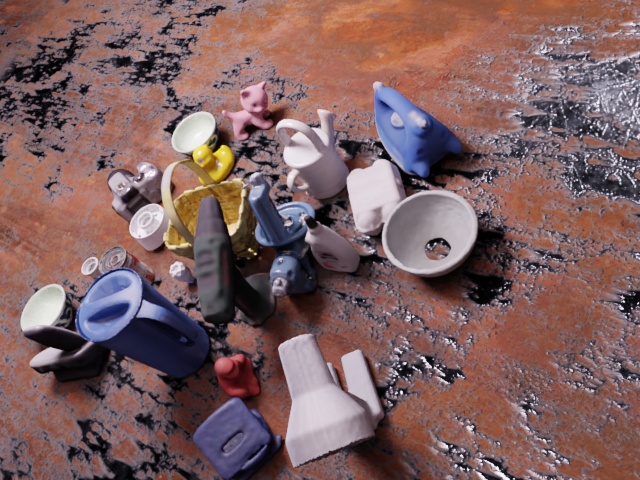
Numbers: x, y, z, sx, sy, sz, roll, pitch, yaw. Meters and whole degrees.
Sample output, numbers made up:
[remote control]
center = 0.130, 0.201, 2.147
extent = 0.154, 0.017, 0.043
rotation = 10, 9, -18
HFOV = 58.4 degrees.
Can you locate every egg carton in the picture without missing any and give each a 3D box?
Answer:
[egg carton]
center = 0.110, -0.082, 1.095
extent = 0.107, 0.070, 0.150
rotation = -20, 54, 13

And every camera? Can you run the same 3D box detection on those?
[camera]
center = -0.453, -0.135, 1.381
extent = 0.143, 0.101, 0.136
rotation = -46, 52, -6

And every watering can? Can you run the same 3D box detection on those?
[watering can]
center = -0.020, -0.181, 1.140
extent = 0.100, 0.195, 0.173
rotation = -5, 59, 24

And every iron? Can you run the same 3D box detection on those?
[iron]
center = 0.160, -0.243, 1.126
extent = 0.118, 0.142, 0.257
rotation = -37, 52, 1

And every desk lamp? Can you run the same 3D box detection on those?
[desk lamp]
center = 0.013, 0.239, 0.848
extent = 0.118, 0.214, 0.203
rotation = -26, 53, 9

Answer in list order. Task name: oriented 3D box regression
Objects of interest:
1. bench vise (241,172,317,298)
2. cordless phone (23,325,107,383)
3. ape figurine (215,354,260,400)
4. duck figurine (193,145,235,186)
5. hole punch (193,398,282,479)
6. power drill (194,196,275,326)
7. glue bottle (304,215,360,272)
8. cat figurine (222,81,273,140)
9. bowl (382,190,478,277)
[bench vise]
center = -0.064, -0.011, 1.038
extent = 0.121, 0.220, 0.207
rotation = -25, 53, 10
[cordless phone]
center = -0.537, 0.211, 1.150
extent = 0.147, 0.186, 0.094
rotation = -17, 54, 16
[ape figurine]
center = -0.153, 0.236, 1.008
extent = 0.076, 0.092, 0.078
rotation = 4, 62, 28
[duck figurine]
center = -0.254, -0.187, 1.326
extent = 0.104, 0.086, 0.077
rotation = -48, 52, -8
[hole punch]
center = -0.135, 0.329, 0.941
extent = 0.109, 0.091, 0.100
rotation = -43, 52, -4
[power drill]
center = -0.161, 0.060, 1.048
extent = 0.075, 0.209, 0.229
rotation = -17, 55, 16
[glue bottle]
center = 0.009, 0.004, 1.023
extent = 0.078, 0.174, 0.037
rotation = 2, 61, 27
[cat figurine]
center = -0.167, -0.311, 1.342
extent = 0.127, 0.118, 0.067
rotation = -25, 53, 10
[bowl]
center = 0.197, 0.000, 0.998
extent = 0.167, 0.075, 0.167
rotation = -12, 56, 19
